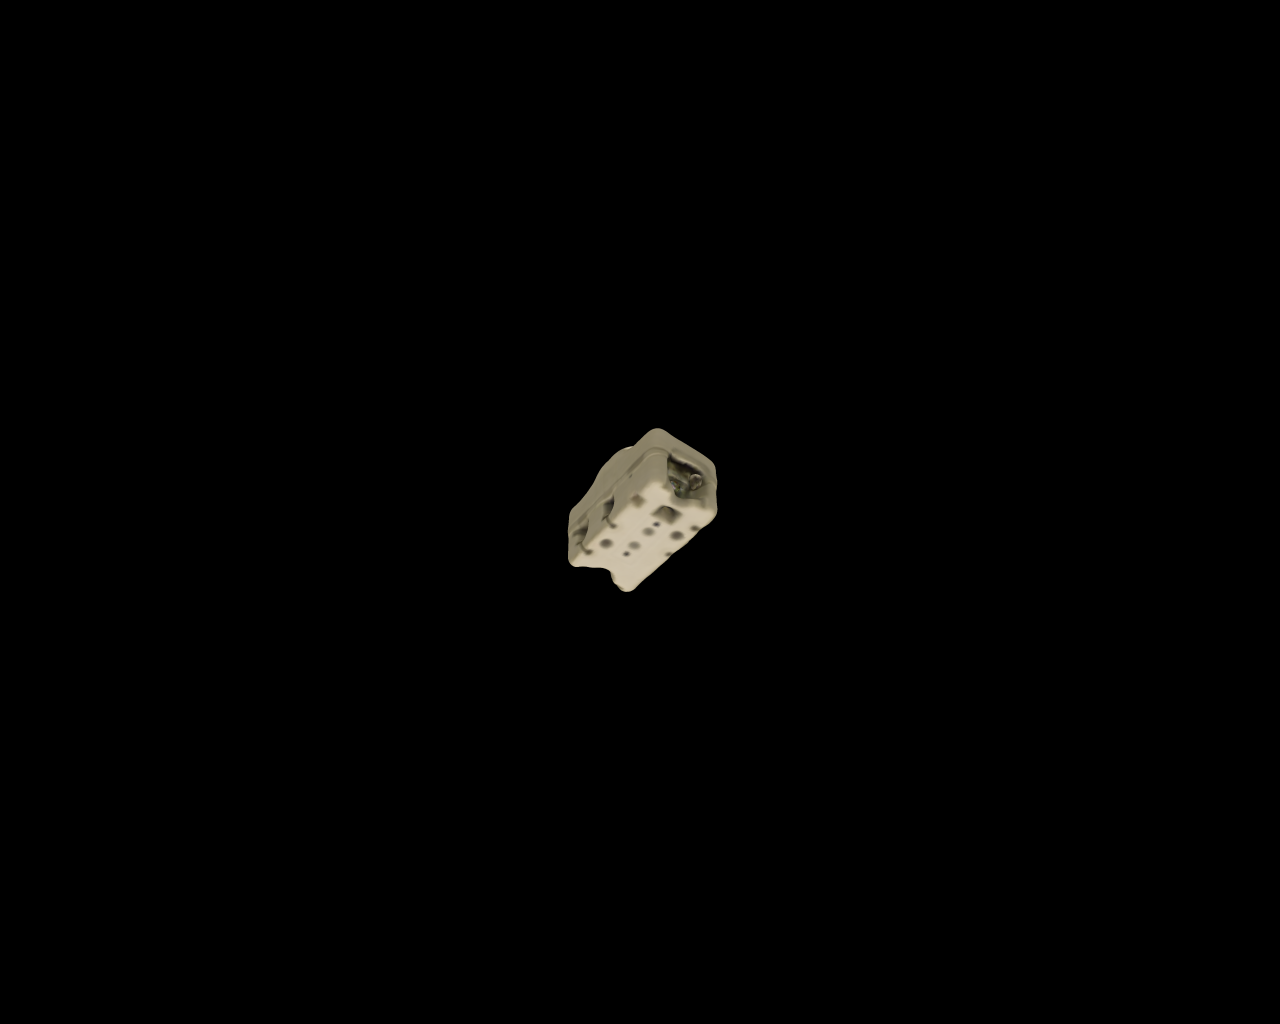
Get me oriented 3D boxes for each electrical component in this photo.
[{"bbox_3d":[0.001,-0.003,0.650,0.050,0.056,0.089,30,-54,-24],"label":"electrical component"}]
